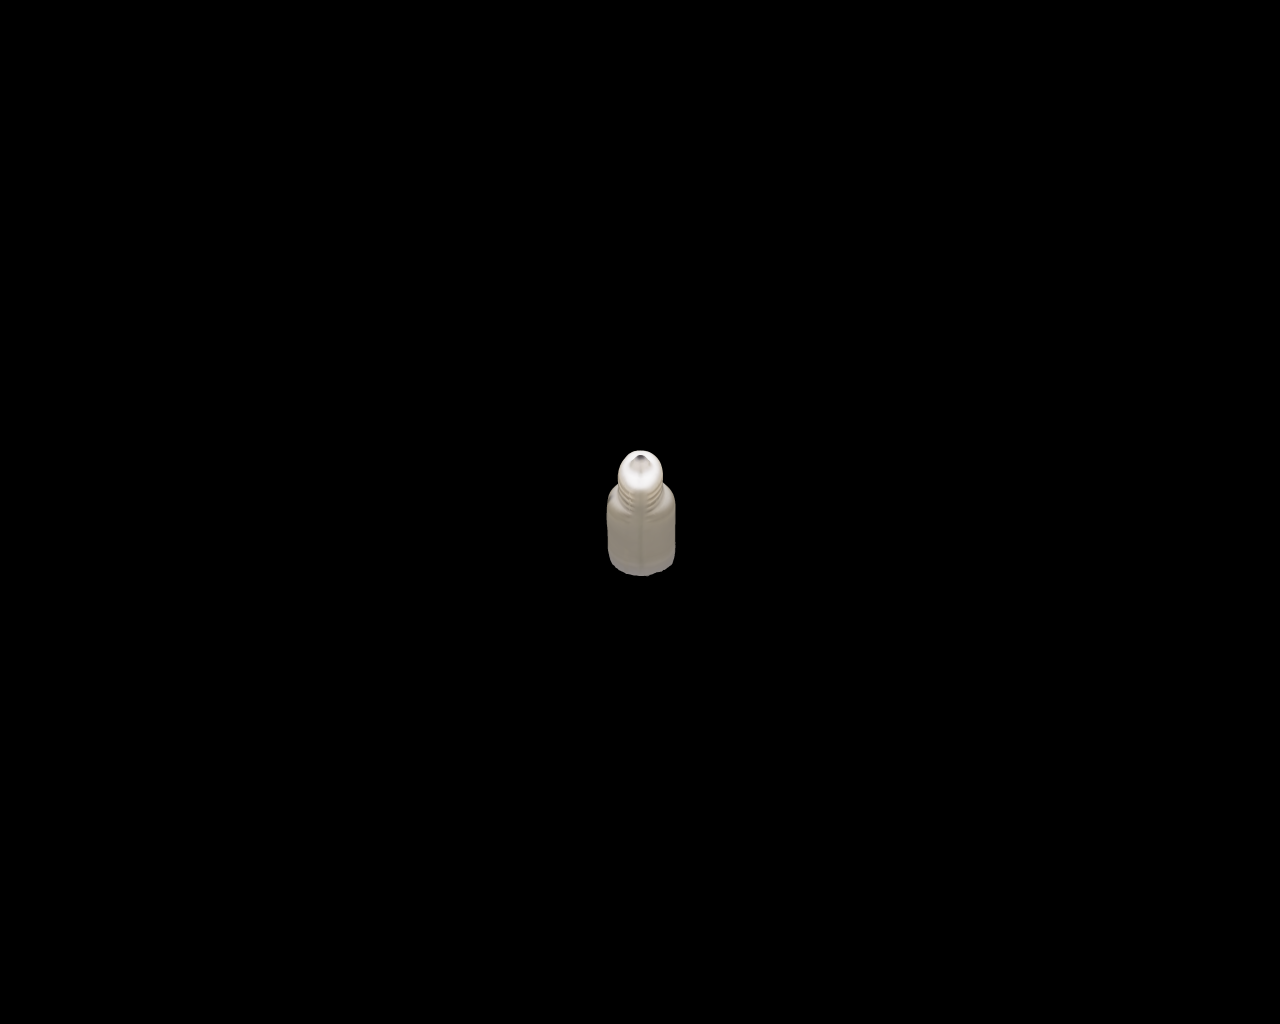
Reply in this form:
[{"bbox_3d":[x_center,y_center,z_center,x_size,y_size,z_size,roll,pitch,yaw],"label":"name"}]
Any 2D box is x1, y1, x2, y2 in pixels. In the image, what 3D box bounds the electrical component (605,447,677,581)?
[{"bbox_3d":[0.001,-0.003,0.650,0.043,0.080,0.043,0,40,0],"label":"electrical component"}]
